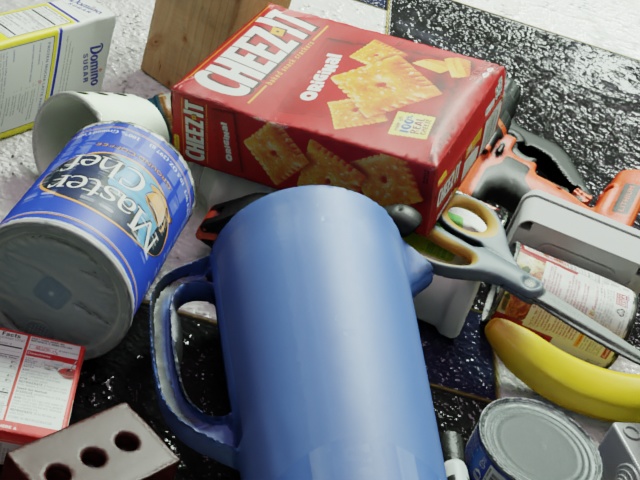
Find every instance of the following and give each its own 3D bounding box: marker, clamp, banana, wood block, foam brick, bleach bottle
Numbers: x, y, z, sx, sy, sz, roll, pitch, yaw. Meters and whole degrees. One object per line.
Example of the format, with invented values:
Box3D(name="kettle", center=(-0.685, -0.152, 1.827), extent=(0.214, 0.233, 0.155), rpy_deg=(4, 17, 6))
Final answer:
Box3D(name="marker", center=(0.087, 0.165, 0.662), extent=(0.020, 0.020, 0.121), rpy_deg=(13, 35, -11))
Box3D(name="clamp", center=(-0.005, 0.001, 0.764), extent=(0.171, 0.120, 0.039), rpy_deg=(19, 40, 6))
Box3D(name="banana", center=(0.214, 0.100, 0.783), extent=(0.197, 0.037, 0.069), rpy_deg=(5, 80, -8))
Box3D(name="wood block", center=(-0.082, -0.232, 0.963), extent=(0.090, 0.206, 0.090), rpy_deg=(35, 37, 21))
Box3D(name="foam brick", center=(-0.125, 0.133, 0.570), extent=(0.053, 0.051, 0.078), rpy_deg=(40, 39, 27))
Box3D(name="clamp", center=(0.184, -0.095, 1.055), extent=(0.210, 0.036, 0.164), rpy_deg=(36, 46, 20))
Box3D(name="bleach bottle", center=(0.005, -0.013, 0.834), extent=(0.251, 0.068, 0.102), rpy_deg=(21, 37, 6))

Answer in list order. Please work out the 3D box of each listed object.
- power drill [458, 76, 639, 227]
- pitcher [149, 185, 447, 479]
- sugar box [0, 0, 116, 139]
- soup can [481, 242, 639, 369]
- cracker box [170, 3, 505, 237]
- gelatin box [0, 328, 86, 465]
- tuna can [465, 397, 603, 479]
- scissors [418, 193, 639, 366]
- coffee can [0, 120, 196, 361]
Box3D(name="power drill", center=(0.200, -0.062, 0.968), extent=(0.188, 0.057, 0.184), rpy_deg=(25, 54, 13))
Box3D(name="pitcher", center=(-0.006, 0.091, 0.634), extent=(0.144, 0.149, 0.243), rpy_deg=(39, 26, -34))
Box3D(name="sugar box", center=(-0.243, -0.132, 0.845), extent=(0.048, 0.093, 0.175), rpy_deg=(33, 35, 17))
Box3D(name="soup can", center=(0.185, 0.051, 0.828), extent=(0.102, 0.069, 0.068), rpy_deg=(23, 34, 3))
Box3D(name="cracker box", center=(0.017, -0.101, 0.825), extent=(0.214, 0.072, 0.164), rpy_deg=(19, 42, 18))
Box3D(name="gelatin box", center=(-0.180, 0.091, 0.620), extent=(0.073, 0.030, 0.089), rpy_deg=(13, 31, -10))
Box3D(name="tuna can", center=(0.139, 0.146, 0.703), extent=(0.086, 0.034, 0.086), rpy_deg=(13, 34, -9))
Box3D(name="scissors", center=(0.149, 0.020, 0.771), extent=(0.202, 0.016, 0.096), rpy_deg=(23, 44, 11))
Box3D(name="coffee can", center=(-0.150, -0.003, 0.702), extent=(0.103, 0.103, 0.140), rpy_deg=(20, 34, 0))
